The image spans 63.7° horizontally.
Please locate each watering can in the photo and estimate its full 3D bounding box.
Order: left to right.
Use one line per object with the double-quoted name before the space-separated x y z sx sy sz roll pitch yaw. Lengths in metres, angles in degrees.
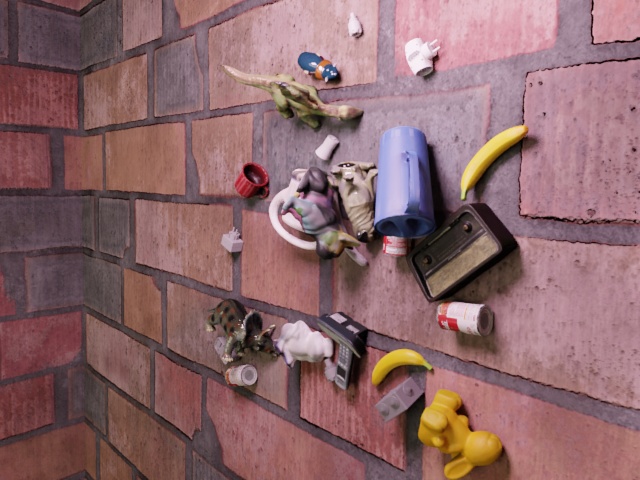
"watering can" 0.004 -0.072 1.436 0.350 0.104 0.222 21 104 29

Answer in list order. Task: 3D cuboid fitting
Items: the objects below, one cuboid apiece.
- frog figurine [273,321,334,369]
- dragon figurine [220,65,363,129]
"frog figurine" -0.039 0.297 1.505 0.159 0.124 0.136 -19 103 13
"dragon figurine" -0.085 -0.398 1.372 0.244 0.410 0.122 -132 61 -82
